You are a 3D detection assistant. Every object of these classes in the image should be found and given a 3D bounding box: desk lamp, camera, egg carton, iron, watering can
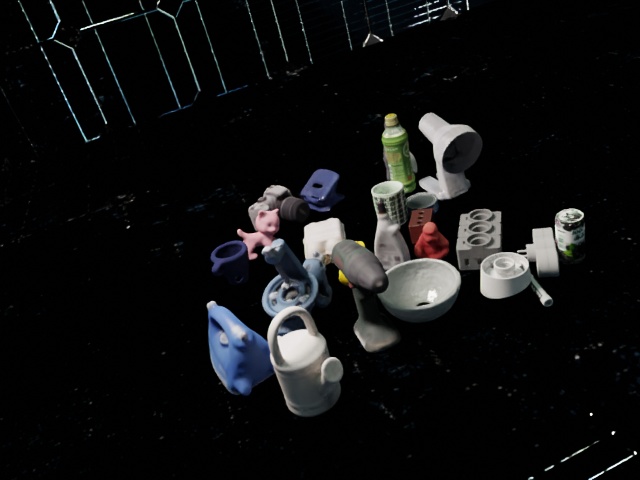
[{"bbox_3d":[0.326,-0.215,1.485,0.118,0.214,0.202,-23,30,-12],"label":"desk lamp"},{"bbox_3d":[-0.107,-0.089,1.596,0.136,0.101,0.143,16,42,43],"label":"camera"},{"bbox_3d":[0.013,0.005,1.409,0.107,0.069,0.150,-14,30,4],"label":"egg carton"},{"bbox_3d":[-0.174,0.187,1.118,0.119,0.142,0.257,-29,32,-22],"label":"iron"},{"bbox_3d":[-0.027,0.199,0.972,0.172,0.194,0.101,2,34,29],"label":"watering can"}]

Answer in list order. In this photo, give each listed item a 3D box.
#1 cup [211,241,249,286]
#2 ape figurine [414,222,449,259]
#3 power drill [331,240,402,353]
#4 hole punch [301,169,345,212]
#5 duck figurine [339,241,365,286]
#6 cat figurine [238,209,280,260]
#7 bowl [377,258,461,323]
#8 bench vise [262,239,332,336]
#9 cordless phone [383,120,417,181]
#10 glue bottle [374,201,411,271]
[{"bbox_3d":[-0.213,0.070,1.383,0.091,0.095,0.118,1,34,27],"label":"cup"},{"bbox_3d":[0.247,0.003,1.276,0.077,0.092,0.076,-3,32,22],"label":"ape figurine"},{"bbox_3d":[0.089,0.101,1.068,0.076,0.209,0.229,-21,30,-9],"label":"power drill"},{"bbox_3d":[0.005,-0.143,1.643,0.101,0.091,0.108,-36,35,-31],"label":"hole punch"},{"bbox_3d":[0.076,0.046,1.292,0.077,0.086,0.105,6,36,33],"label":"duck figurine"},{"bbox_3d":[-0.153,-0.026,1.494,0.128,0.118,0.067,-22,30,-11],"label":"cat figurine"},{"bbox_3d":[0.198,0.112,1.133,0.167,0.075,0.167,-12,30,7],"label":"bowl"},{"bbox_3d":[-0.060,0.074,1.175,0.121,0.220,0.207,-8,30,13],"label":"bench vise"},{"bbox_3d":[0.224,-0.279,1.672,0.094,0.185,0.147,-11,30,9],"label":"cordless phone"},{"bbox_3d":[0.150,-0.009,1.262,0.077,0.173,0.037,4,35,31],"label":"glue bottle"}]
